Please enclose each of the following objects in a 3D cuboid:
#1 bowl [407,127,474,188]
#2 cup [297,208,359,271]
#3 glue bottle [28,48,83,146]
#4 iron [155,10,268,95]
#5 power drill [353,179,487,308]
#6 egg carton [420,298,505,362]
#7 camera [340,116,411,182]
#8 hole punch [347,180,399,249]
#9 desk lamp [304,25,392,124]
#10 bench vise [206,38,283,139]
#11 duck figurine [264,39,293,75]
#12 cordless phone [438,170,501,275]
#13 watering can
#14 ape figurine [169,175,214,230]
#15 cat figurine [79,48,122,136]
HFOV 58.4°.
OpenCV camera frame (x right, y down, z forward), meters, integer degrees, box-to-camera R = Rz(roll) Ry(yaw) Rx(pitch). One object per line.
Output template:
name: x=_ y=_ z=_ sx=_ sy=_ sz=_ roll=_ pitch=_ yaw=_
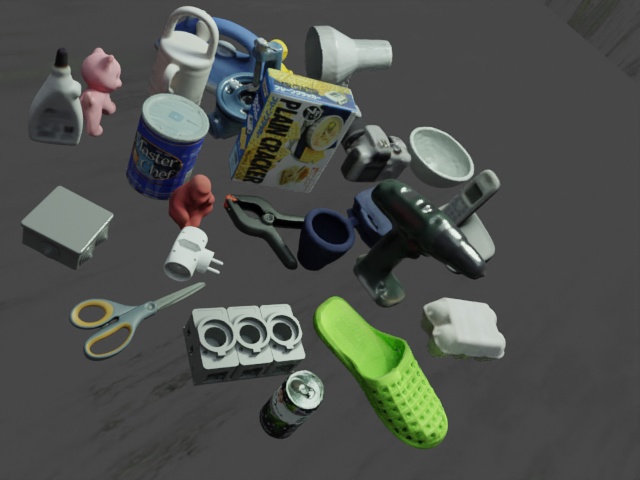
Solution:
bowl: x=0.258 y=-0.173 z=1.291 sx=0.168 sy=0.074 sz=0.167 roll=17 pitch=46 yaw=-18
cup: x=0.009 y=0.003 z=0.976 sx=0.118 sy=0.095 sz=0.091 roll=-23 pitch=67 yaw=-41
glue bottle: x=-0.396 y=-0.218 z=0.869 sx=0.078 sy=0.173 sz=0.037 roll=4 pitch=51 yaw=-28
iron: x=-0.201 y=-0.386 z=1.154 sx=0.258 sy=0.141 sz=0.118 roll=26 pitch=44 yaw=-8
power drill: x=0.150 y=0.020 z=0.963 sx=0.076 sy=0.208 sz=0.229 roll=-19 pitch=65 yaw=-40
egg carton: x=0.250 y=0.159 z=1.003 sx=0.151 sy=0.069 sz=0.107 roll=9 pitch=49 yaw=-24
camera: x=0.106 y=-0.202 z=1.207 sx=0.144 sy=0.100 sz=0.136 roll=-5 pitch=56 yaw=-34
hole punch: x=0.121 y=-0.050 z=1.092 sx=0.101 sy=0.091 sz=0.108 roll=-12 pitch=60 yaw=-37
desk lamp: x=0.046 y=-0.339 z=1.208 sx=0.204 sy=0.213 sz=0.117 roll=2 pitch=52 yaw=-29
bench vise: x=-0.105 y=-0.292 z=1.073 sx=0.121 sy=0.219 sz=0.208 roll=41 pitch=44 yaw=7
duck figurine: x=-0.099 y=-0.397 z=1.265 sx=0.104 sy=0.086 sz=0.078 roll=37 pitch=44 yaw=3
cordless phone: x=0.297 y=-0.034 z=1.115 sx=0.094 sy=0.185 sz=0.147 roll=-7 pitch=57 yaw=-35
watering can: x=-0.246 y=-0.343 z=1.052 sx=0.101 sy=0.194 sz=0.172 roll=10 pitch=49 yaw=-23
ape figurine: x=-0.200 y=-0.066 z=0.913 sx=0.078 sy=0.092 sz=0.076 roll=-13 pitch=61 yaw=-38
cat figurine: x=-0.373 y=-0.258 z=0.958 sx=0.067 sy=0.117 sz=0.128 roll=19 pitch=46 yaw=-15
